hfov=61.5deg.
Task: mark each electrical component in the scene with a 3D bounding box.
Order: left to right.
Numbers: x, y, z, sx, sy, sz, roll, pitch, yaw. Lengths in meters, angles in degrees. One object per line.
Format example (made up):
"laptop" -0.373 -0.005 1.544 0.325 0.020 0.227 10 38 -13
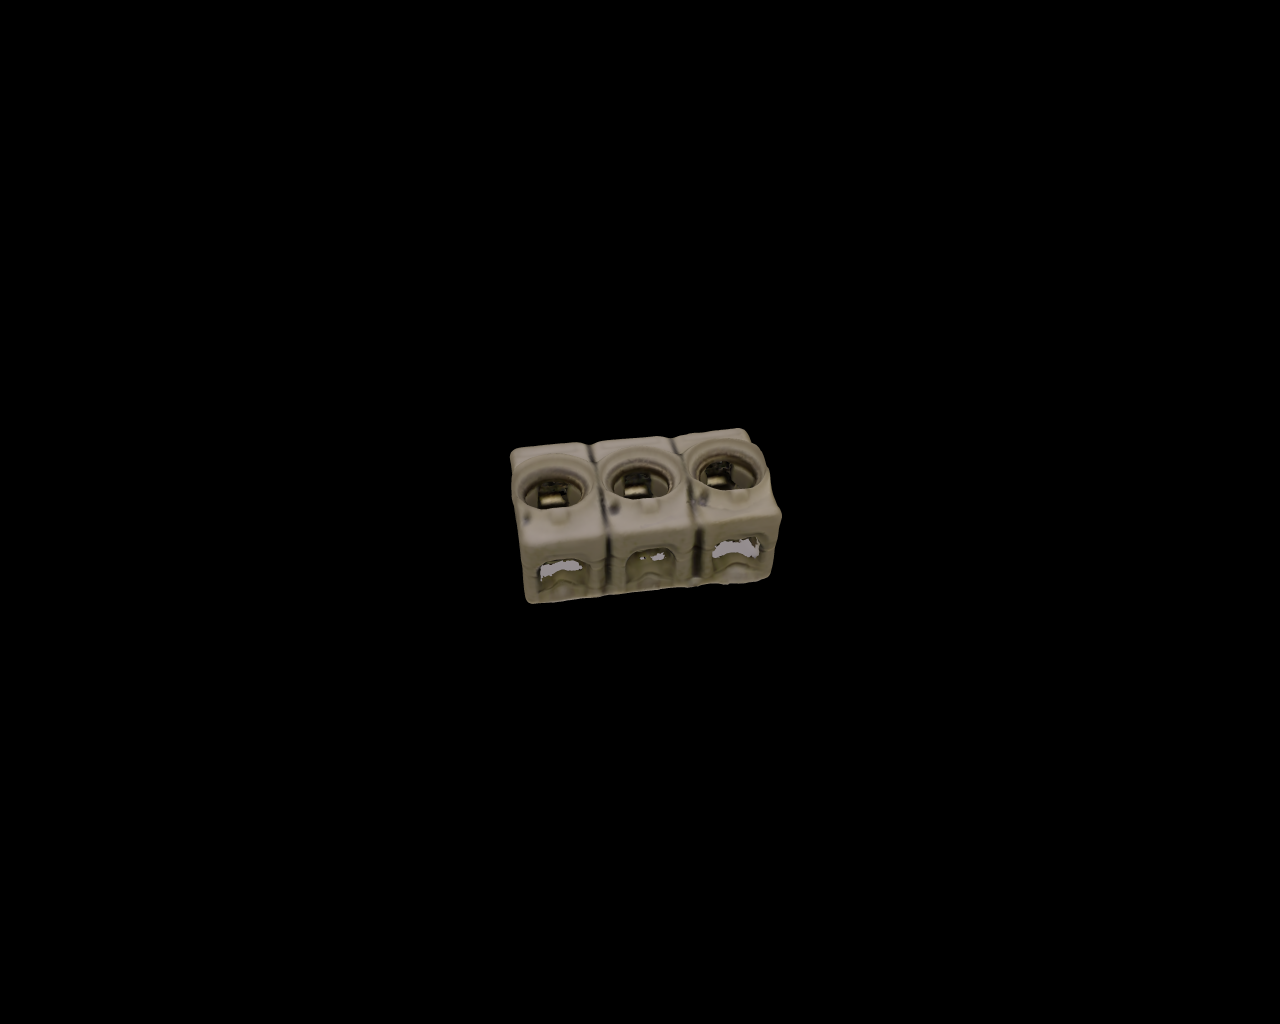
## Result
"electrical component" 0.001 -0.003 0.650 0.150 0.061 0.090 -6 43 -7
